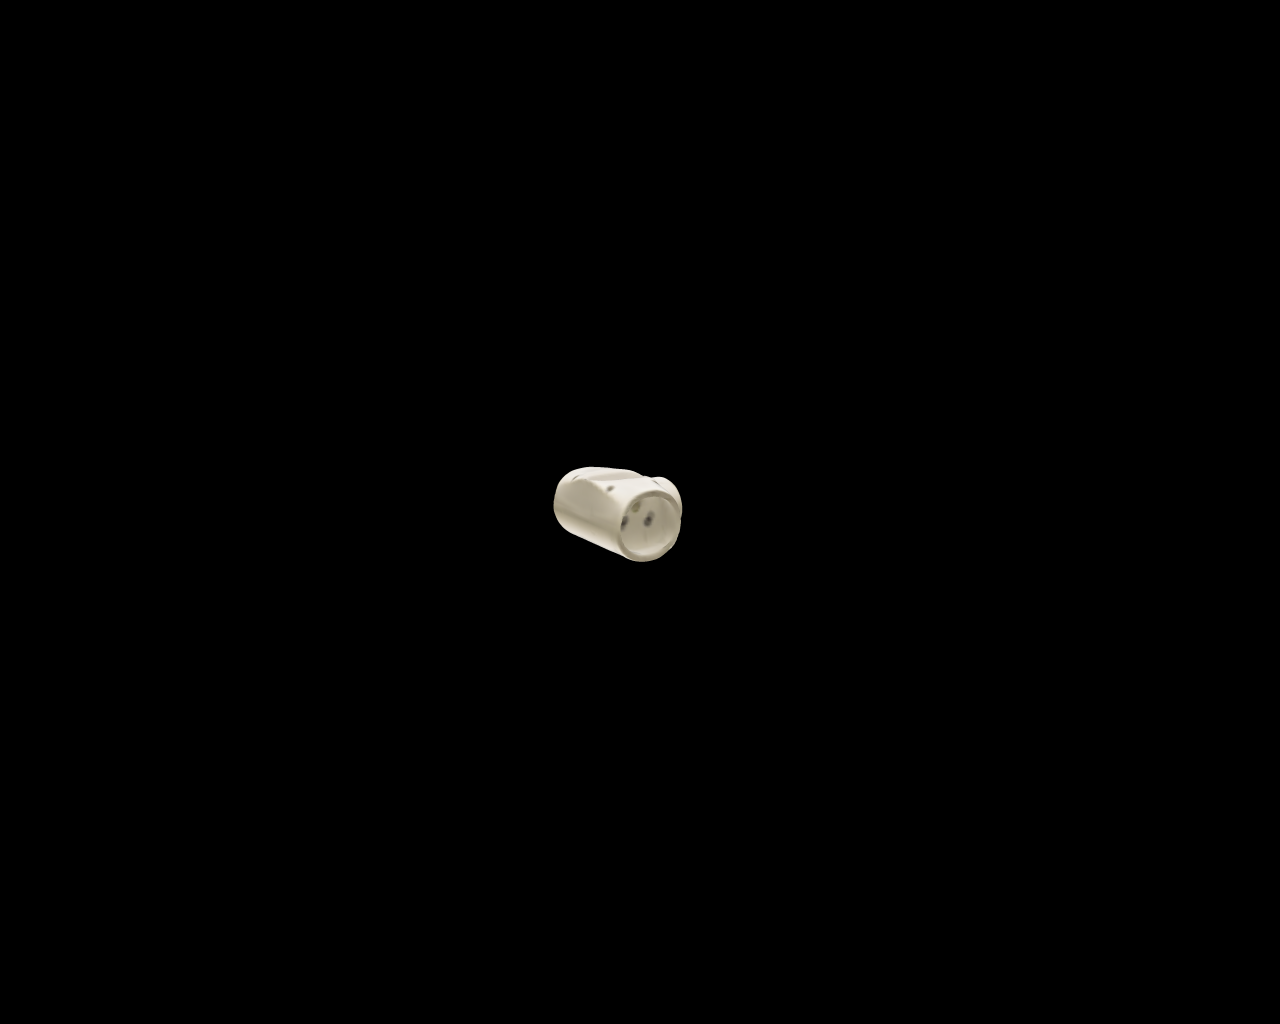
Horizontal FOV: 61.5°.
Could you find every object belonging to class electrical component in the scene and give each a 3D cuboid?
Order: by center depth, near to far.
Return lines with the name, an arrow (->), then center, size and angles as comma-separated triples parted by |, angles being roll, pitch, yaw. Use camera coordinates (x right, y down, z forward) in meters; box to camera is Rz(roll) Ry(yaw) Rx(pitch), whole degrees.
electrical component -> 0.001, -0.003, 0.650 | 0.079, 0.043, 0.077 | -8, 16, -31
